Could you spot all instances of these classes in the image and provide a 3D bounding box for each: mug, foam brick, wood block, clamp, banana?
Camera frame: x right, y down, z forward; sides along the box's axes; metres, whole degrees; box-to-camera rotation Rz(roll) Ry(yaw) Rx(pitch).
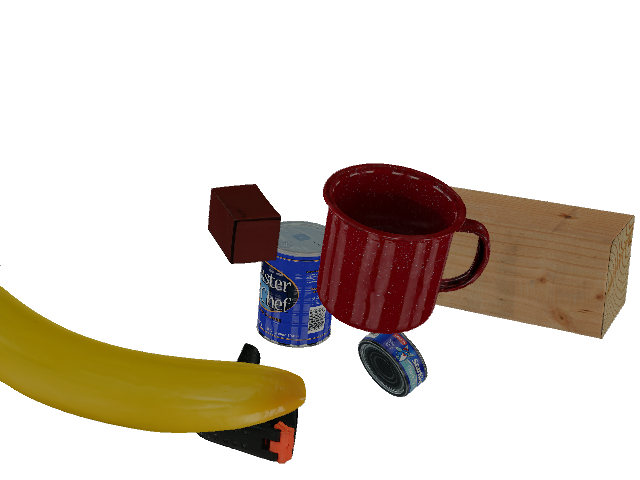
[{"bbox_3d":[0.054,0.007,0.705,0.117,0.081,0.093,3,33,-10],"label":"mug"},{"bbox_3d":[-0.080,-0.018,1.108,0.052,0.051,0.078,-5,31,-22],"label":"foam brick"},{"bbox_3d":[0.169,0.013,0.975,0.206,0.090,0.090,11,22,26],"label":"wood block"},{"bbox_3d":[-0.076,0.135,0.926,0.164,0.036,0.210,-7,18,-40],"label":"clamp"},{"bbox_3d":[-0.107,0.056,0.519,0.198,0.069,0.037,21,-38,16],"label":"banana"}]

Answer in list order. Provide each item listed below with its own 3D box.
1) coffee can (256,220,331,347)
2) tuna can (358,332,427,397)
[{"bbox_3d":[-0.031,0.057,1.429,0.103,0.140,0.103,4,24,-2],"label":"coffee can"},{"bbox_3d":[0.085,0.144,1.272,0.033,0.086,0.086,-36,17,-26],"label":"tuna can"}]
